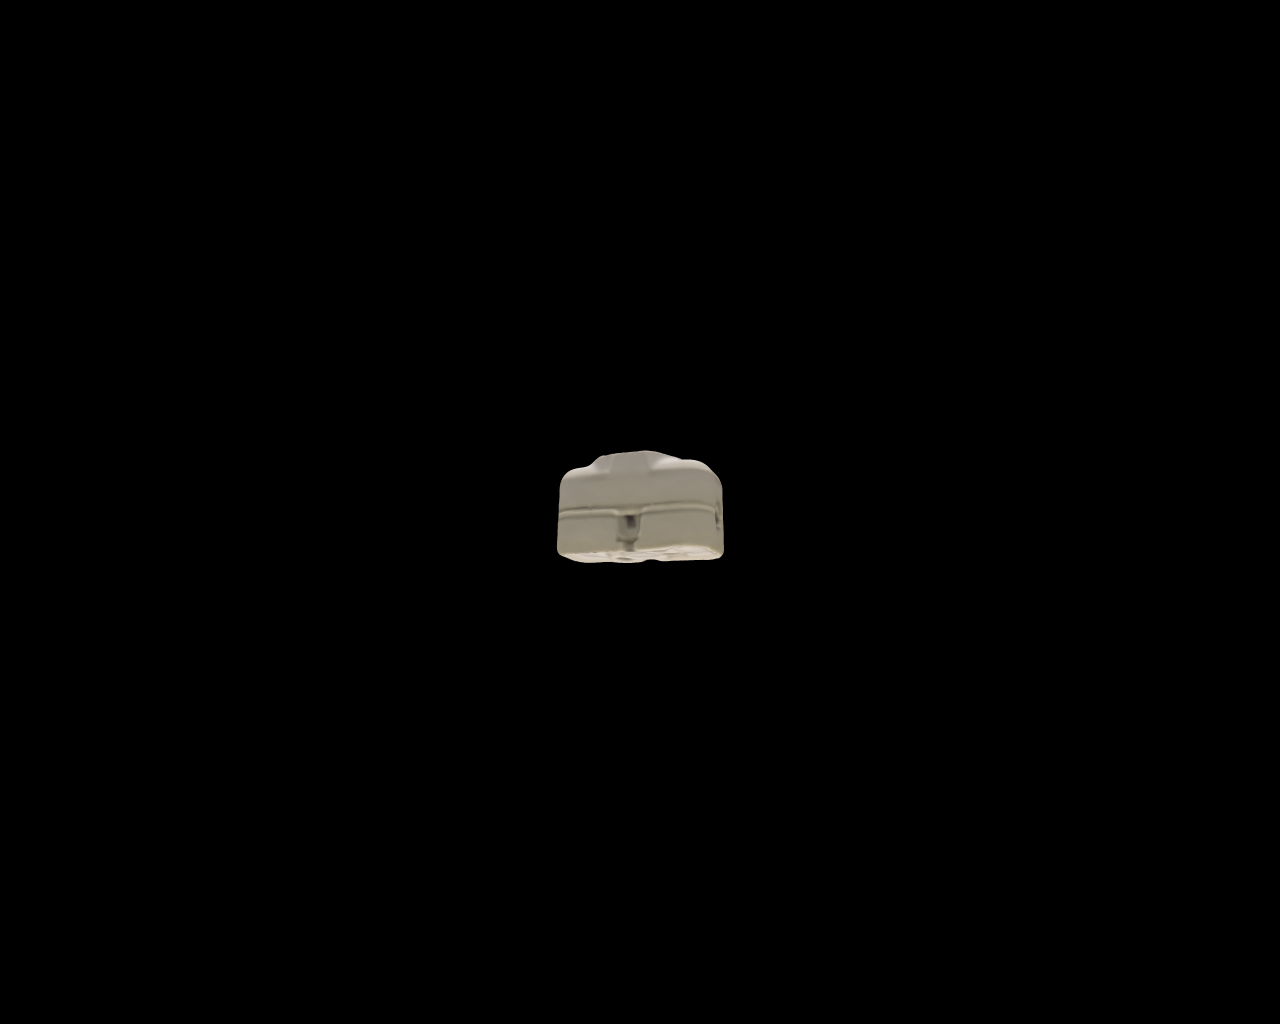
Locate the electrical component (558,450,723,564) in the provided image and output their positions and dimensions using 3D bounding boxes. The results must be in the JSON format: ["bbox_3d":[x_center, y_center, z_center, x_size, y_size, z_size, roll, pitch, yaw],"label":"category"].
[{"bbox_3d":[0.001,-0.003,0.650,0.095,0.059,0.053,-3,-11,16],"label":"electrical component"}]
